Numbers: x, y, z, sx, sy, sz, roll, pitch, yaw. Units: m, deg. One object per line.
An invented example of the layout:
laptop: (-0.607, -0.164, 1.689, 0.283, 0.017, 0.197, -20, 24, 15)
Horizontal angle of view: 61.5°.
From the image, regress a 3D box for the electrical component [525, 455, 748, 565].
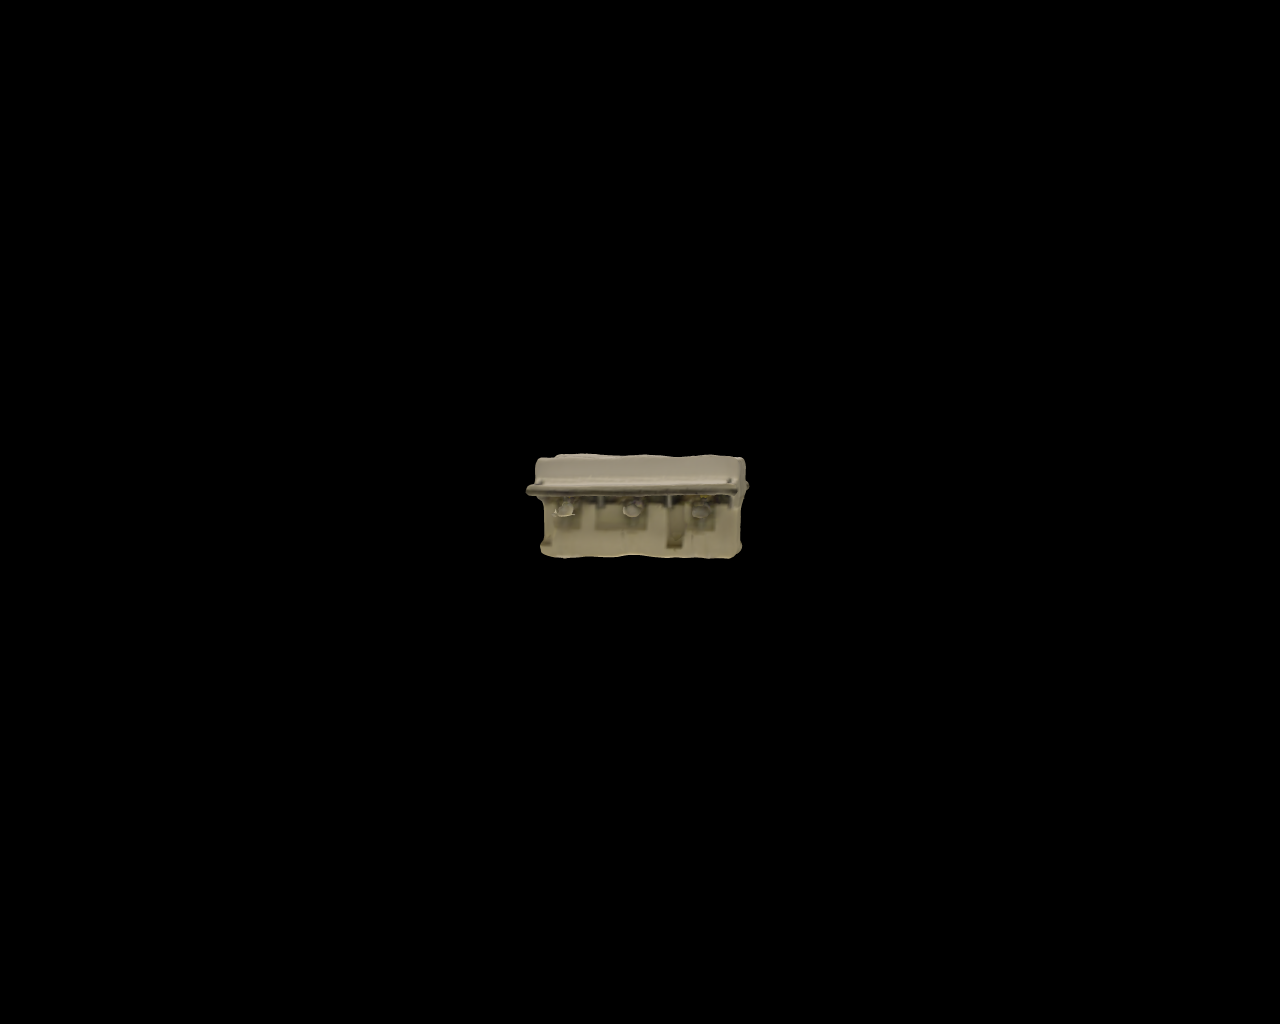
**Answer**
electrical component: (0.001, -0.003, 0.650, 0.121, 0.063, 0.079, 1, 4, 11)
